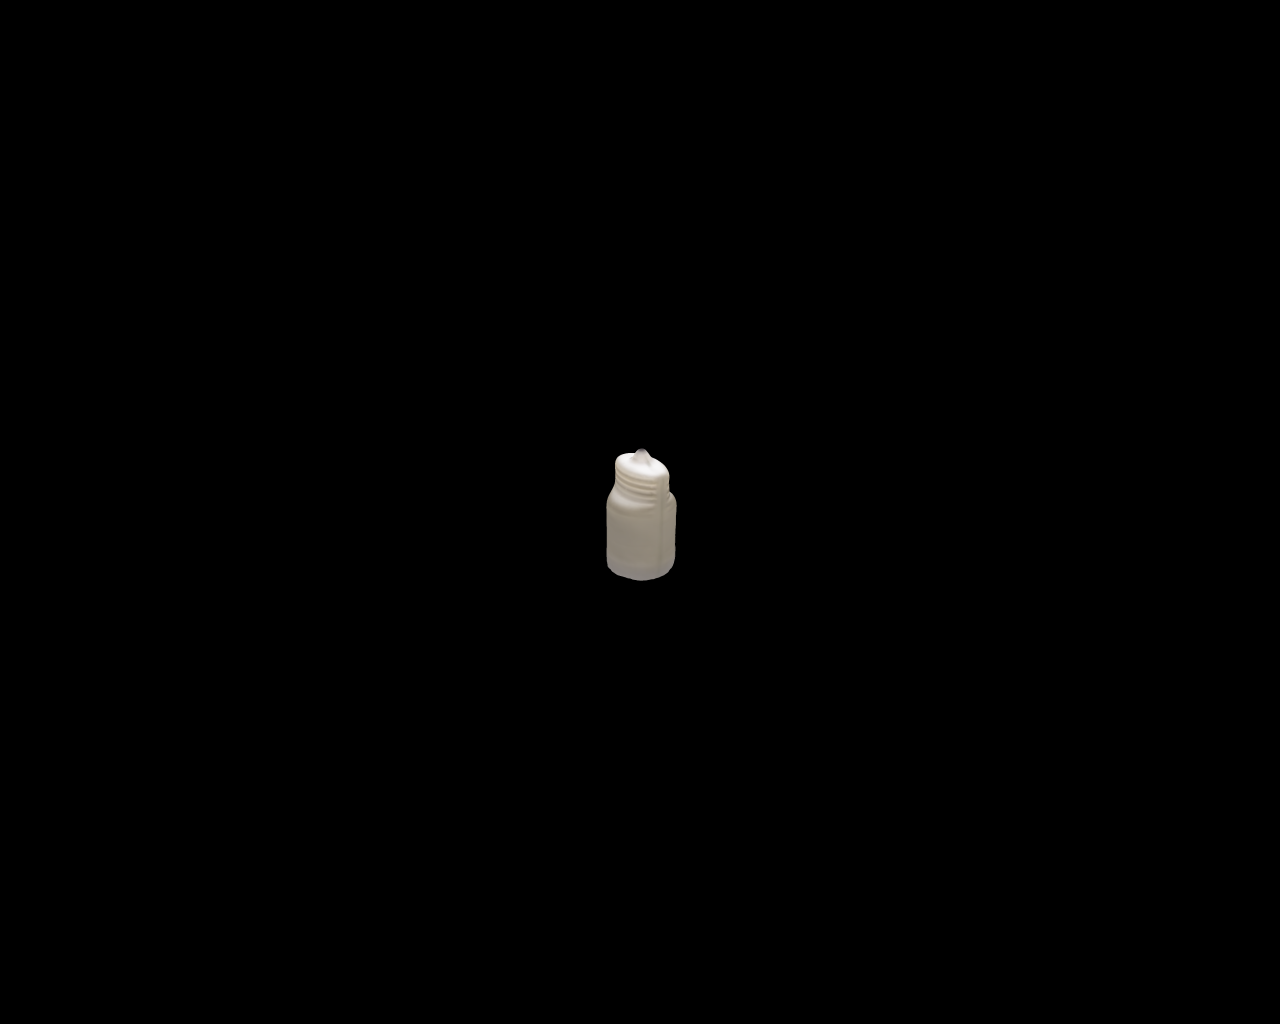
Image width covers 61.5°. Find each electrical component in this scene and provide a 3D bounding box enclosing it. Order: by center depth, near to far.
[{"bbox_3d":[0.001,-0.003,0.650,0.043,0.080,0.043,0,27,0],"label":"electrical component"}]
